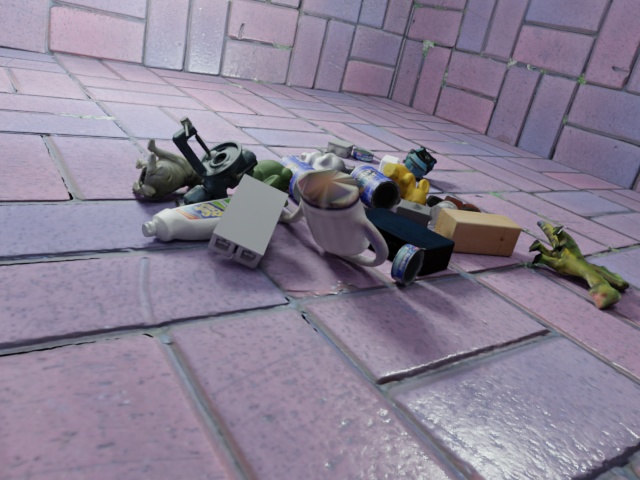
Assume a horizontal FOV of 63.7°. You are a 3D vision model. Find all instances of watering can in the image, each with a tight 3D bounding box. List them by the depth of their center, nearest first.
[{"bbox_3d":[0.003,-0.057,1.125,0.351,0.219,0.105,26,56,39],"label":"watering can"}]

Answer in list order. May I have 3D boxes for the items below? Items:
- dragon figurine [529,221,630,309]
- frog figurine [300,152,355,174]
[{"bbox_3d":[0.707,0.064,1.389,0.243,0.120,0.416,34,27,5],"label":"dragon figurine"},{"bbox_3d":[0.003,-0.210,1.540,0.160,0.134,0.125,35,54,4],"label":"frog figurine"}]
